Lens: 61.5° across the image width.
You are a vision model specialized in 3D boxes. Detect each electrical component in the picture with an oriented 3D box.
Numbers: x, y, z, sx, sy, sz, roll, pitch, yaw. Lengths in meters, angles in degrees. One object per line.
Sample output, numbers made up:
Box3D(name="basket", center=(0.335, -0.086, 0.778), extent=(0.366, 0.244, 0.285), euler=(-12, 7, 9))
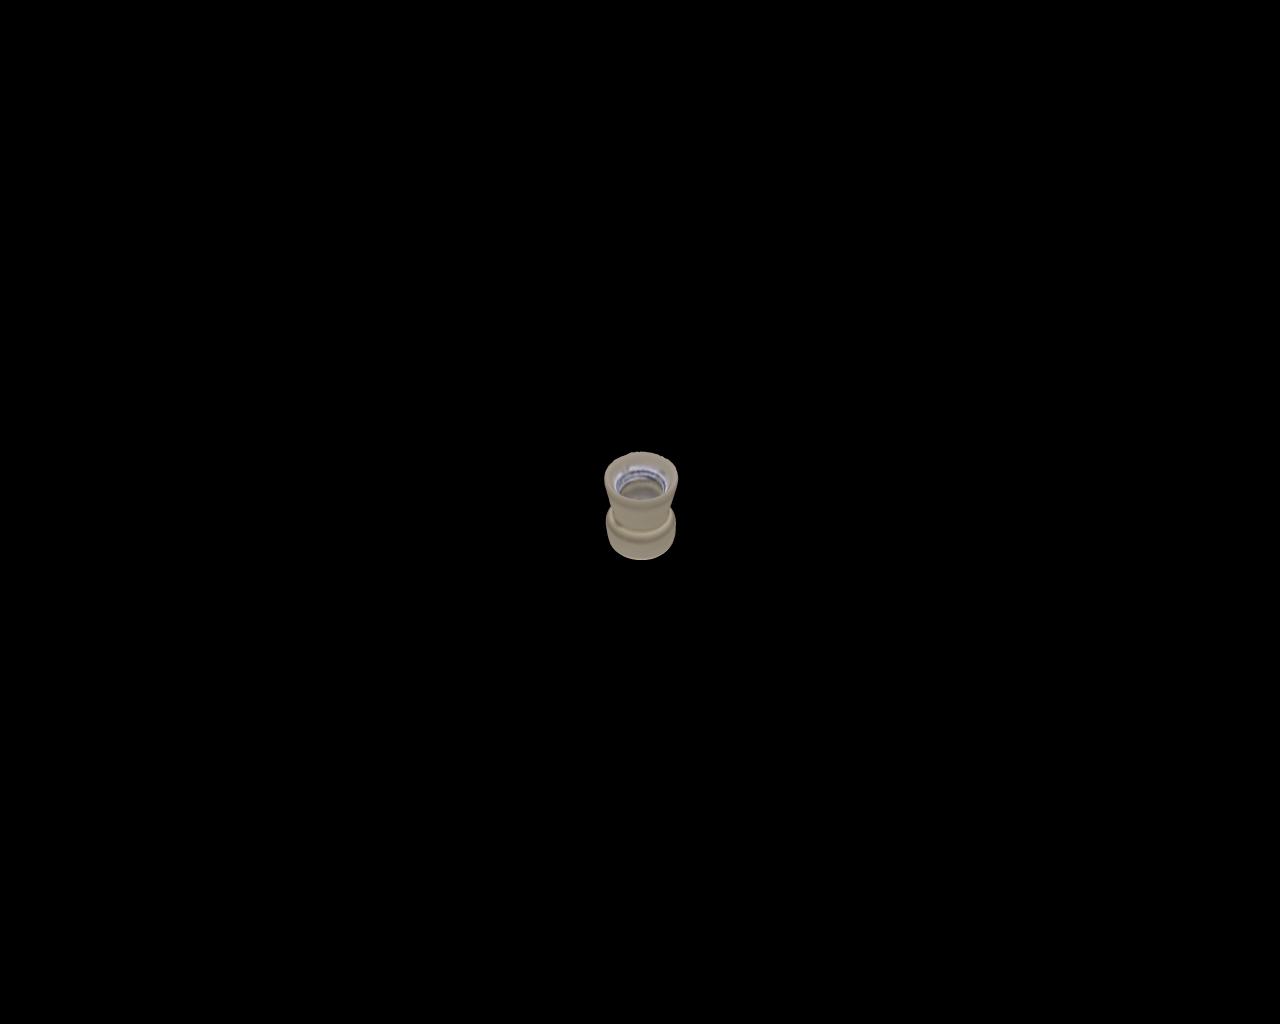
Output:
Box3D(name="electrical component", center=(0.001, -0.003, 0.650), extent=(0.045, 0.045, 0.055), euler=(0, -45, 0))
